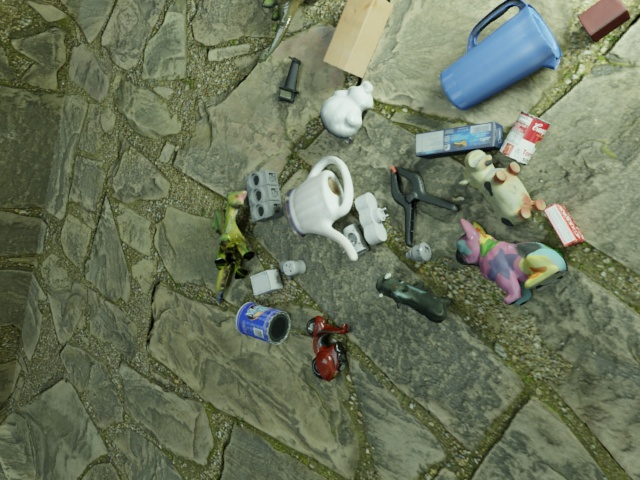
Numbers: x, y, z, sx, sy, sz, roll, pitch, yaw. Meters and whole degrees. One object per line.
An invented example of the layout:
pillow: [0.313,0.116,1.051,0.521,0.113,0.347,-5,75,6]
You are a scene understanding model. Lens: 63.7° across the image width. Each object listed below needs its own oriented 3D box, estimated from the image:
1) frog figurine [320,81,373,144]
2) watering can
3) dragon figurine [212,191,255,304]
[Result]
frog figurine: [0.079,-0.359,1.400,0.156,0.122,0.140,-47,42,41]
watering can: [0.004,-0.072,1.436,0.222,0.103,0.355,-27,55,34]
dragon figurine: [-0.317,0.003,1.730,0.401,0.122,0.248,-61,37,37]
